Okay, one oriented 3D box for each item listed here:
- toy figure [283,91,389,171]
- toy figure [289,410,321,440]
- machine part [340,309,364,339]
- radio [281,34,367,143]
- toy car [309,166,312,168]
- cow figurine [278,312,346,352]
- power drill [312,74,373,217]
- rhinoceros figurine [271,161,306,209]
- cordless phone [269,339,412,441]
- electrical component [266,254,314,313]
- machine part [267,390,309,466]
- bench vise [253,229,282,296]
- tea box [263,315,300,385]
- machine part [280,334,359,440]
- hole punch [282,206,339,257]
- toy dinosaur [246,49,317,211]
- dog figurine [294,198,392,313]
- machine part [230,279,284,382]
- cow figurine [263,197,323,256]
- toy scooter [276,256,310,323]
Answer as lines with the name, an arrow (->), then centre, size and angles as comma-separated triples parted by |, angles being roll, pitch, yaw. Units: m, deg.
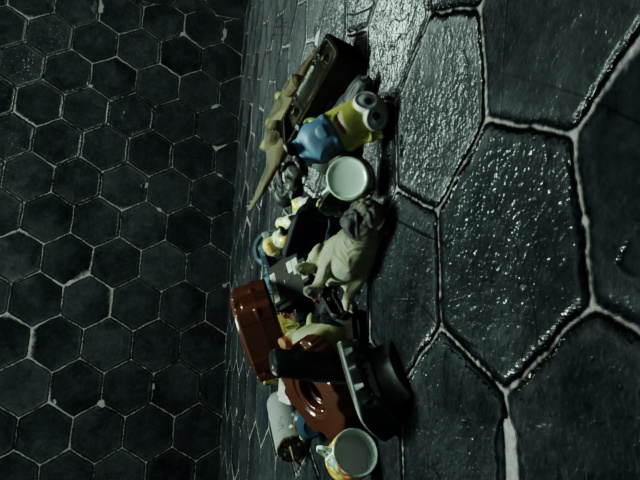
toy figure -> 0.028, -0.181, 0.885 | 0.082, 0.180, 0.089 | 58, -176, -25
toy figure -> -0.030, 0.386, 1.137 | 0.058, 0.064, 0.154 | 54, 164, 3
machine part -> 0.058, 0.188, 0.915 | 0.084, 0.039, 0.139 | 120, 150, -68
radio -> 0.000, -0.297, 1.106 | 0.229, 0.073, 0.131 | -55, 29, 31
toy car -> 0.002, -0.214, 1.212 | 0.089, 0.053, 0.202 | -68, 18, -4
cow figurine -> -0.010, 0.192, 1.036 | 0.195, 0.127, 0.085 | -19, 92, 57
power drill -> 0.043, -0.161, 0.995 | 0.232, 0.086, 0.207 | 129, 139, -56
rhinoceros figurine -> -0.091, -0.156, 1.497 | 0.190, 0.073, 0.112 | 123, 150, -61
cordless phone -> 0.023, 0.203, 0.761 | 0.147, 0.184, 0.088 | -106, 30, -54
electrical component -> -0.051, 0.091, 1.214 | 0.134, 0.058, 0.115 | -31, 62, 34
machine part -> -0.078, 0.431, 1.260 | 0.243, 0.079, 0.079 | -119, 37, -66
bench vise -> -0.135, 0.054, 1.472 | 0.240, 0.129, 0.223 | 84, -157, -67
tea box -> -0.095, 0.271, 1.339 | 0.170, 0.098, 0.068 | -102, 22, -43
machine part -> -0.001, 0.249, 0.903 | 0.180, 0.056, 0.179 | 31, 135, 37
hole punch -> -0.002, -0.003, 1.113 | 0.116, 0.092, 0.142 | -30, -37, -50
toy dinosaur -> -0.097, -0.284, 1.413 | 0.471, 0.105, 0.199 | -65, 17, 6
dog figurine -> 0.051, 0.002, 0.921 | 0.190, 0.121, 0.172 | -64, 25, 19
machine part -> -0.131, 0.196, 1.189 | 0.201, 0.087, 0.200 | -156, 48, -81
cow figurine -> -0.053, -0.028, 1.208 | 0.167, 0.068, 0.098 | -52, 23, -23
toy scooter -> -0.070, 0.126, 1.332 | 0.135, 0.075, 0.184 | 125, 143, -56
